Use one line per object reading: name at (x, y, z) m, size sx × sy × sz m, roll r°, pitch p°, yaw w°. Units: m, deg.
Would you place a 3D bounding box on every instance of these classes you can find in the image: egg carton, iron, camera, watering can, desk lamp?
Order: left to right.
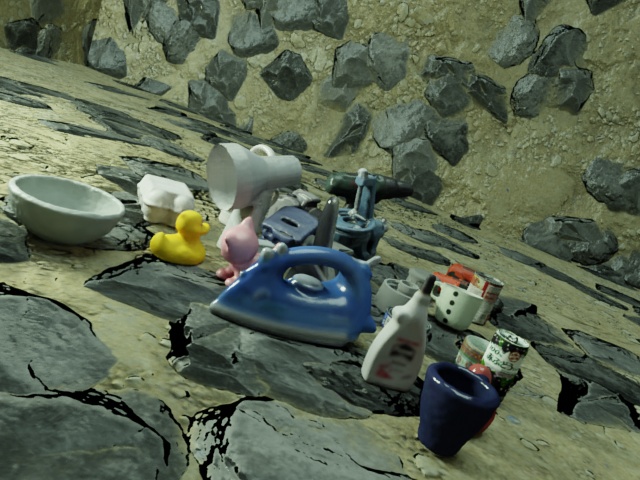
egg carton at (-0.312, -0.079, 1.160) m, size 0.107 × 0.069 × 0.150 m, roll 13°, pitch 16°, yaw -29°
watering can at (-0.154, -0.119, 1.279) m, size 0.100 × 0.194 × 0.173 m, roll 25°, pitch 14°, yaw 17°
desk lamp at (-0.128, -0.071, 1.093) m, size 0.204 × 0.213 × 0.117 m, roll 8°, pitch 19°, yaw -42°
iron at (-0.025, 0.067, 0.868) m, size 0.259 × 0.141 × 0.118 m, roll 13°, pitch 16°, yaw -28°
camera at (-0.037, -0.064, 1.440) m, size 0.136 × 0.101 × 0.144 m, roll 29°, pitch 16°, yaw 31°

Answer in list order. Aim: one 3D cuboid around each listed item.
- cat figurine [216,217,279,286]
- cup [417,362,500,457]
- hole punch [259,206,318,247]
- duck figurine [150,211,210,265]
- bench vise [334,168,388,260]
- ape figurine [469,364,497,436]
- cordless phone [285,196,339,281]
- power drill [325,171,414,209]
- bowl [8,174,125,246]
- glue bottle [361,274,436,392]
cat figurine at (-0.118, 0.022, 0.955) m, size 0.128 × 0.118 × 0.067 m, roll 10°, pitch 17°, yaw -38°
cup at (0.164, 0.209, 0.700) m, size 0.091 × 0.095 × 0.118 m, roll 30°, pitch 17°, yaw 34°
hole punch at (-0.065, -0.019, 1.247) m, size 0.108 × 0.091 × 0.101 m, roll 26°, pitch 15°, yaw 20°
duck figurine at (-0.232, -0.009, 0.974) m, size 0.077 × 0.086 × 0.105 m, roll 32°, pitch 17°, yaw 37°
bench vise at (0.094, -0.065, 1.382) m, size 0.121 × 0.220 × 0.208 m, roll 26°, pitch 15°, yaw 22°
ape figurine at (0.203, 0.208, 0.766) m, size 0.077 × 0.092 × 0.076 m, roll 25°, pitch 14°, yaw 18°
cordless phone at (0.010, 0.004, 1.069) m, size 0.094 × 0.185 × 0.147 m, roll 20°, pitch 14°, yaw -1°
power drill at (0.109, -0.078, 1.479) m, size 0.230 × 0.208 × 0.075 m, roll 16°, pitch 15°, yaw -19°
bowl at (-0.390, -0.037, 0.874) m, size 0.167 × 0.075 × 0.167 m, roll 20°, pitch 14°, yaw -5°
glue bottle at (0.121, 0.125, 0.794) m, size 0.078 × 0.173 × 0.037 m, roll 16°, pitch 14°, yaw -18°
